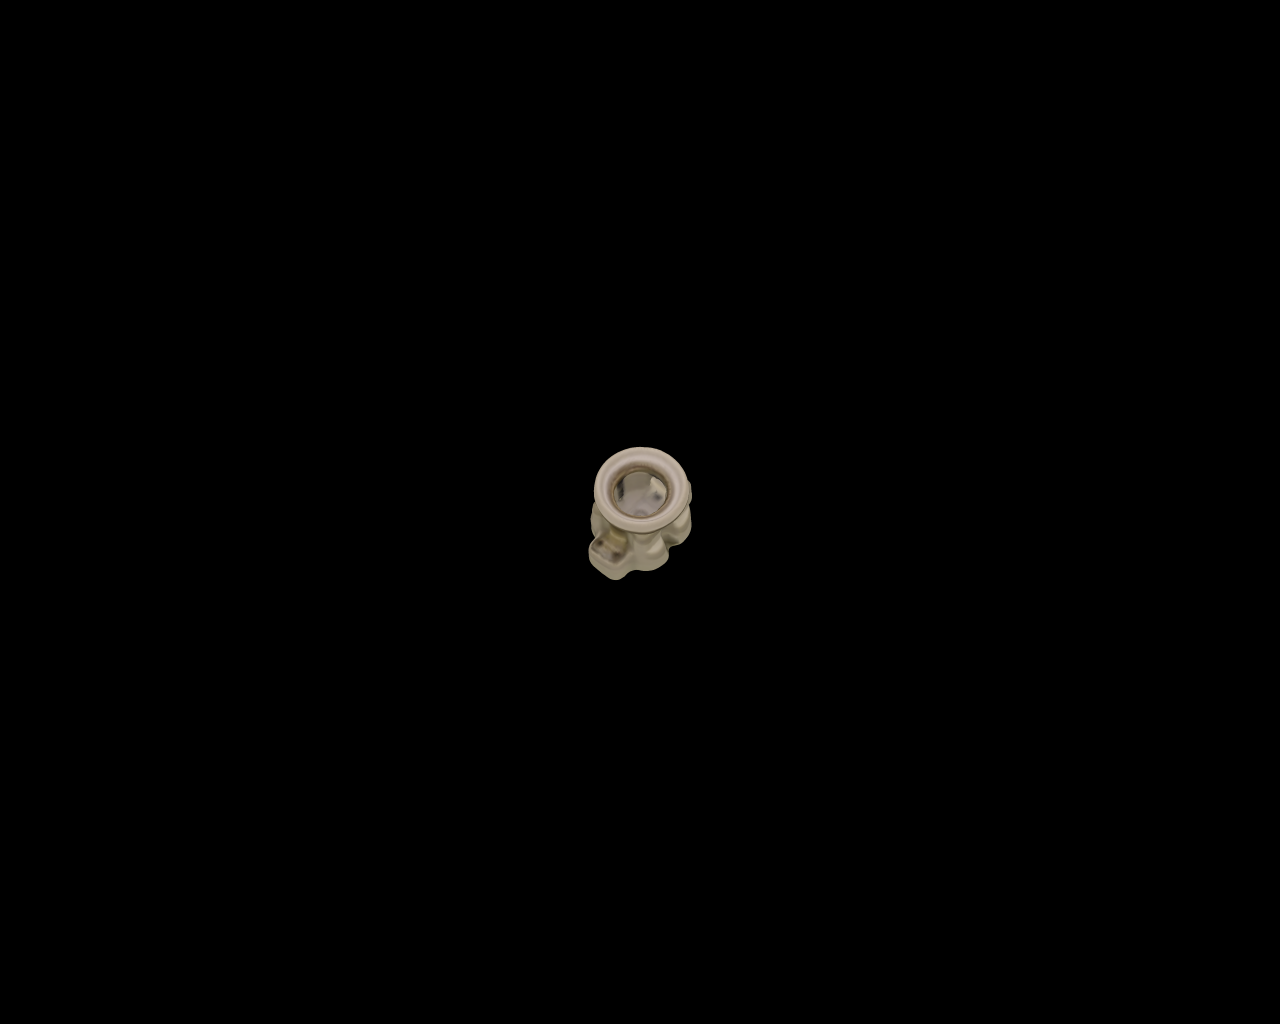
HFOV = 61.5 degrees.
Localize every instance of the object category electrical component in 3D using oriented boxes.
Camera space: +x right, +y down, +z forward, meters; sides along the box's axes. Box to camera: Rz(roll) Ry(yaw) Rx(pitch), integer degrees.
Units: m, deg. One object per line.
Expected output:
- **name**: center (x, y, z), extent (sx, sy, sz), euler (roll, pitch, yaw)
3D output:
- **electrical component**: center (0.001, -0.003, 0.650), extent (0.058, 0.078, 0.056), euler (36, -24, 18)
